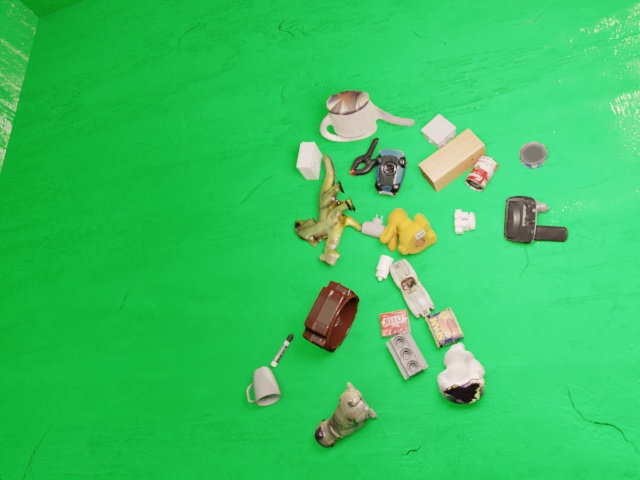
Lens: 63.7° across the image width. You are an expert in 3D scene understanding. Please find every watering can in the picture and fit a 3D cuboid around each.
[{"bbox_3d":[0.160,-0.451,1.868,0.347,0.220,0.106,-11,59,10],"label":"watering can"}]

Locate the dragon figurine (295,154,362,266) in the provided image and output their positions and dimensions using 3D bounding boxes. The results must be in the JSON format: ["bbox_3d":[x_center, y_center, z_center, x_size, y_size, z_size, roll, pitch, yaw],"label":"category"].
[{"bbox_3d":[0.006,-0.093,1.838,0.241,0.120,0.418,-30,59,15],"label":"dragon figurine"}]

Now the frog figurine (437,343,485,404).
[{"bbox_3d":[0.402,0.386,1.488,0.136,0.121,0.163,-33,24,15],"label":"frog figurine"}]
